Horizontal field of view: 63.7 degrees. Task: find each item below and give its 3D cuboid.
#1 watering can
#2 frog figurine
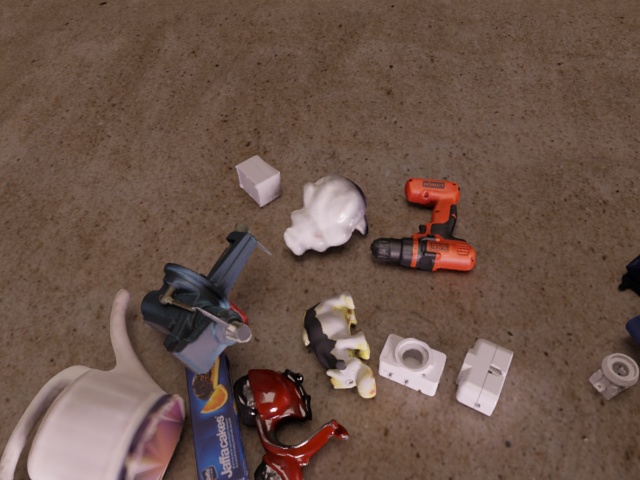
[{"bbox_3d":[-0.293,0.229,0.730,0.225,0.356,0.101,12,-38,12],"label":"watering can"},{"bbox_3d":[0.003,-0.048,0.945,0.161,0.139,0.120,-19,-21,-27],"label":"frog figurine"}]
